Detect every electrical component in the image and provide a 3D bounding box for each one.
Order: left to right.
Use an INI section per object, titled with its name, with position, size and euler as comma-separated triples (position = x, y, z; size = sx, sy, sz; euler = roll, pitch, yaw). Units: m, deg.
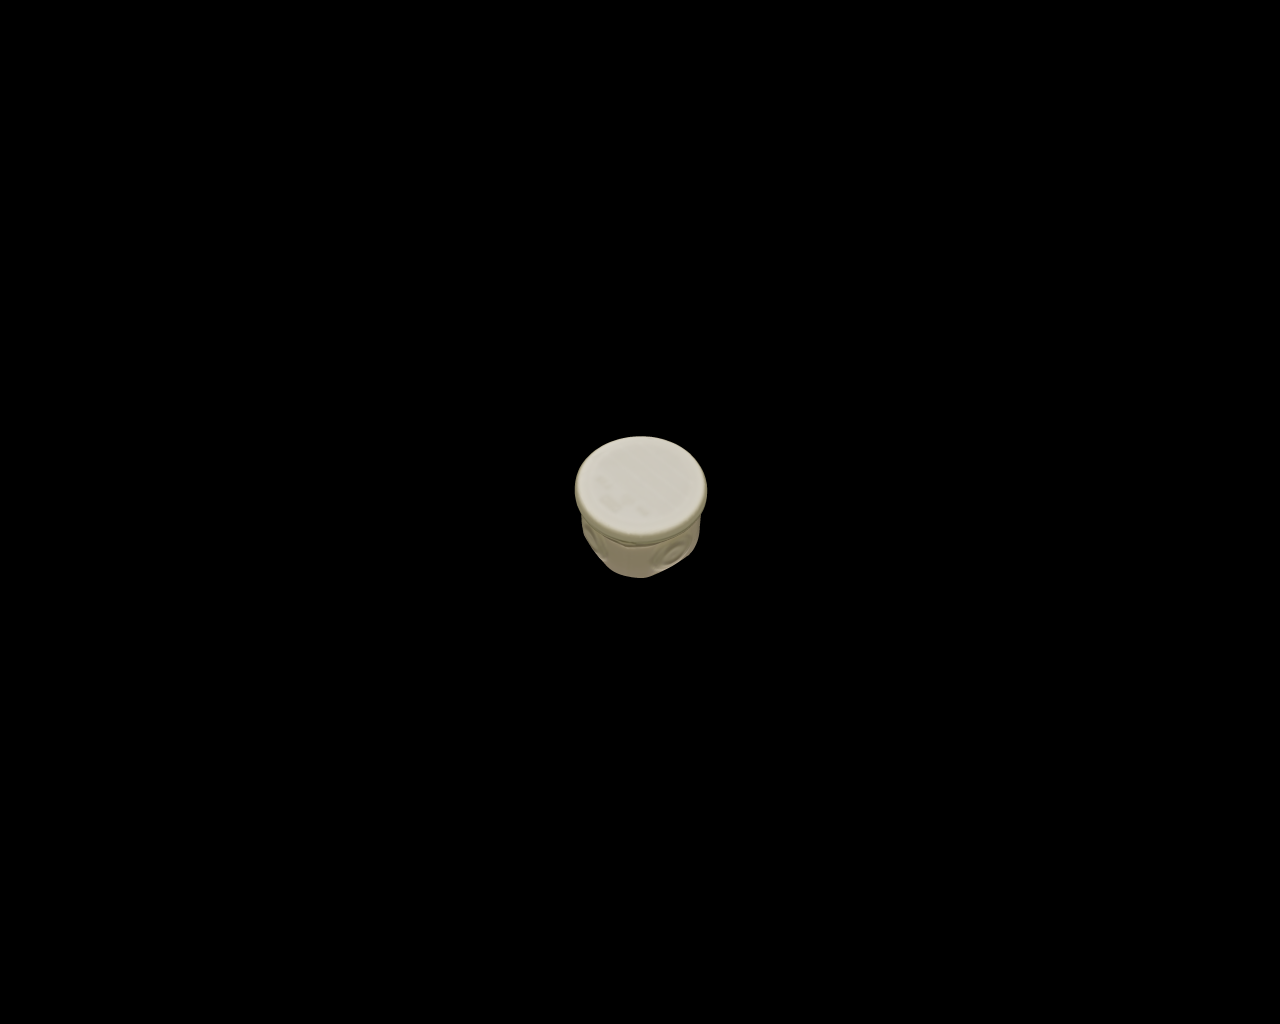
[electrical component]
position = 0.001, -0.003, 0.650
size = 0.080, 0.080, 0.050
euler = 0, -38, 0
